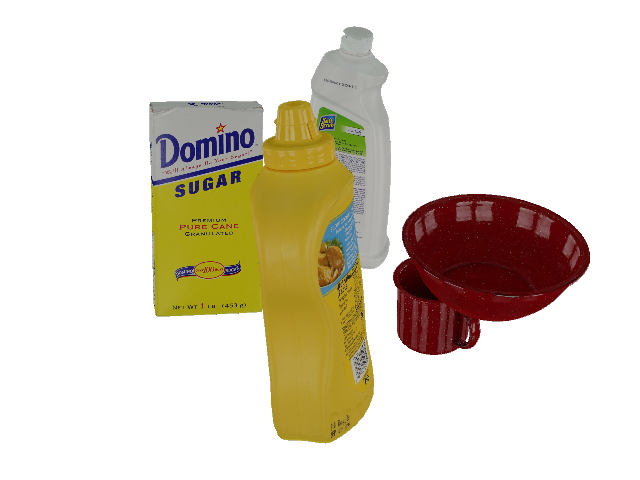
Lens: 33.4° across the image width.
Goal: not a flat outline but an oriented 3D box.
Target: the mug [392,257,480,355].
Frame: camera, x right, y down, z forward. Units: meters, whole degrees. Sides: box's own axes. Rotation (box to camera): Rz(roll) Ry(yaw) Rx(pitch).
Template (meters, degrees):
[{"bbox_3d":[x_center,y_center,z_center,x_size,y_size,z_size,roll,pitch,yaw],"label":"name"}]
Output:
[{"bbox_3d":[0.135,0.079,1.191,0.093,0.081,0.117,-25,40,-31],"label":"mug"}]

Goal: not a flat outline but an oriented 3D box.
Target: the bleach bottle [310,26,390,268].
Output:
[{"bbox_3d":[0.034,-0.096,1.107,0.102,0.251,0.068,13,33,11],"label":"bleach bottle"}]

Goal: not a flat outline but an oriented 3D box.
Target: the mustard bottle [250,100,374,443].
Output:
[{"bbox_3d":[-0.006,0.014,0.622,0.058,0.192,0.096,2,21,19],"label":"mustard bottle"}]

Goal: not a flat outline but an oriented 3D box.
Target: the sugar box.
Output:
[{"bbox_3d":[-0.095,-0.027,0.893,0.093,0.176,0.048,-3,16,-11],"label":"sugar box"}]

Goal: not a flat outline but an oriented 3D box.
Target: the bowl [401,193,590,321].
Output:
[{"bbox_3d":[0.149,0.022,0.932,0.162,0.055,0.162,2,33,-2],"label":"bowl"}]
